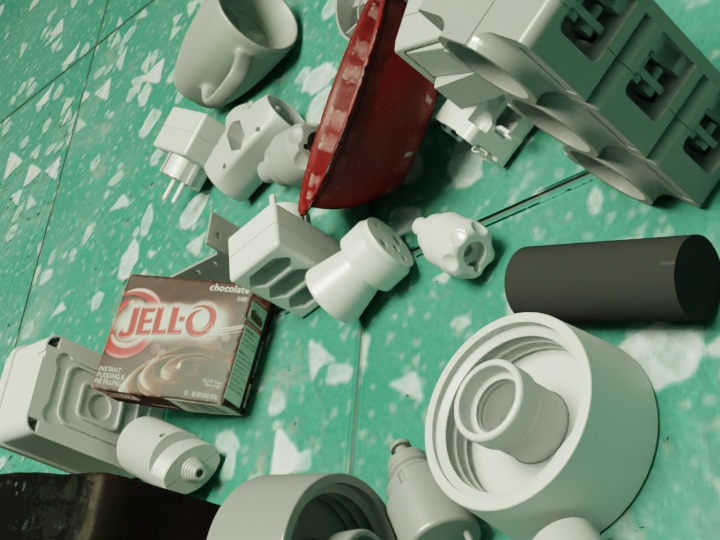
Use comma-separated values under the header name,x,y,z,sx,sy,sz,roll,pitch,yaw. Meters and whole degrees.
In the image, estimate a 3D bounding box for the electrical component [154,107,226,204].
name,x,y,z,sx,sy,sz,roll,pitch,yaw
electrical component,-0.144,-0.091,0.910,0.066,0.047,0.076,21,82,54

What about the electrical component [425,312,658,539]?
name,x,y,z,sx,sy,sz,roll,pitch,yaw
electrical component,0.079,0.072,0.516,0.108,0.060,0.108,-29,45,35

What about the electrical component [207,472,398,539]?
name,x,y,z,sx,sy,sz,roll,pitch,yaw
electrical component,-0.020,0.154,0.541,0.060,0.108,0.108,-17,53,35

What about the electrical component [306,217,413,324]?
name,x,y,z,sx,sy,sz,roll,pitch,yaw
electrical component,0.000,0.000,0.675,0.055,0.045,0.045,-43,39,21

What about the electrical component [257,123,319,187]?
name,x,y,z,sx,sy,sz,roll,pitch,yaw
electrical component,-0.050,-0.081,0.795,0.062,0.043,0.043,-20,51,44

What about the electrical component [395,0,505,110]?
name,x,y,z,sx,sy,sz,roll,pitch,yaw
electrical component,0.075,-0.133,0.591,0.096,0.062,0.061,-5,61,47

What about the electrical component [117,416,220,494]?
name,x,y,z,sx,sy,sz,roll,pitch,yaw
electrical component,-0.130,0.130,0.740,0.081,0.043,0.043,9,73,52

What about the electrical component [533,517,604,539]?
name,x,y,z,sx,sy,sz,roll,pitch,yaw
electrical component,0.099,0.139,0.463,0.044,0.044,0.065,-49,32,14

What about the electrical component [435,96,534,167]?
name,x,y,z,sx,sy,sz,roll,pitch,yaw
electrical component,0.083,-0.101,0.650,0.063,0.042,0.081,-53,36,8

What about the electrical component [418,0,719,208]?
name,x,y,z,sx,sy,sz,roll,pitch,yaw
electrical component,0.110,-0.095,0.521,0.061,0.150,0.089,-56,36,3

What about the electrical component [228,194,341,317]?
name,x,y,z,sx,sy,sz,roll,pitch,yaw
electrical component,-0.050,-0.020,0.732,0.047,0.066,0.076,-36,42,29

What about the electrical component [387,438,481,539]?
name,x,y,z,sx,sy,sz,roll,pitch,yaw
electrical component,0.033,0.118,0.556,0.040,0.040,0.078,-47,37,17

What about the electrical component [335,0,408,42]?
name,x,y,z,sx,sy,sz,roll,pitch,yaw
electrical component,0.024,-0.202,0.773,0.099,0.064,0.099,-30,45,35

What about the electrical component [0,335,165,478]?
name,x,y,z,sx,sy,sz,roll,pitch,yaw
electrical component,-0.207,0.105,0.790,0.057,0.113,0.078,-20,51,38

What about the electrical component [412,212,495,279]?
name,x,y,z,sx,sy,sz,roll,pitch,yaw
electrical component,0.051,-0.018,0.636,0.035,0.035,0.061,-59,33,1

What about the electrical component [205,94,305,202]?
name,x,y,z,sx,sy,sz,roll,pitch,yaw
electrical component,-0.085,-0.106,0.854,0.077,0.043,0.079,-45,39,19
